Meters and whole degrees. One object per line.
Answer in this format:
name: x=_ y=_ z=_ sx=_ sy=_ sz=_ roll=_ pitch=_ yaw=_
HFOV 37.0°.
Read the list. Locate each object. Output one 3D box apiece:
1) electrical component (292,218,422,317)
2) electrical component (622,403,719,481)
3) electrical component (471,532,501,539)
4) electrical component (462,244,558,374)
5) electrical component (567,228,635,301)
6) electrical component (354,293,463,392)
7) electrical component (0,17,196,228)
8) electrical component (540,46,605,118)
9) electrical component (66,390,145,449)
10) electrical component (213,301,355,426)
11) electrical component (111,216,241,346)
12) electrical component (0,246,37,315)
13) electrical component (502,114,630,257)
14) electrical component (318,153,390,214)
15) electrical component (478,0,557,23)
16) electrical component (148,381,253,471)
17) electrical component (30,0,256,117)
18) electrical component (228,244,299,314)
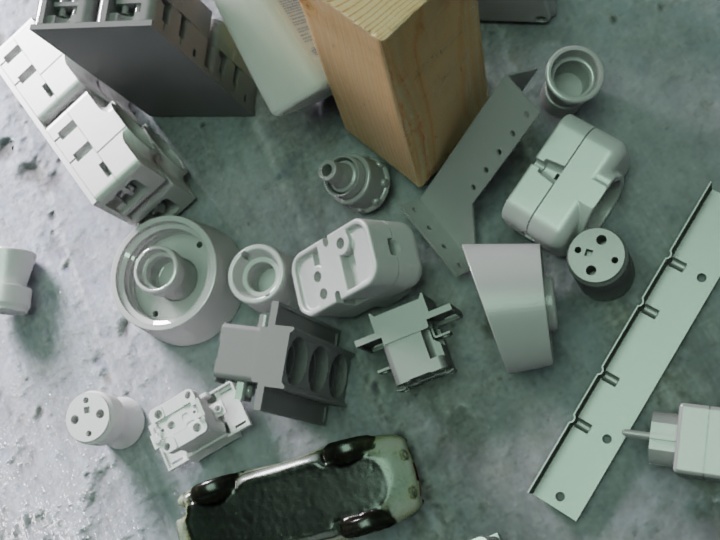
electrical component: x=0.000 y=0.000 z=0.842 sx=0.095 sy=0.059 sz=0.053 roll=-29 pitch=67 yaw=43
electrical component: x=0.222 y=0.119 z=0.748 sx=0.077 sy=0.066 sz=0.047 roll=5 pitch=79 yaw=20
electrical component: x=0.031 y=0.276 z=0.777 sx=0.186 sy=0.060 sz=0.105 roll=-26 pitch=70 yaw=11
electrical component: x=0.112 y=0.027 z=0.792 sx=0.064 sy=0.099 sz=0.099 roll=-6 pitch=75 yaw=11
electrical component: x=0.179 y=-0.004 z=0.798 sx=0.045 sy=0.055 sz=0.045 roll=-5 pitch=75 yaw=19
electrical component: x=0.043 y=0.058 z=0.837 sx=0.081 sy=0.042 sz=0.063 roll=-23 pitch=74 yaw=13
electrical component: x=-0.229 y=-0.127 z=0.938 sx=0.060 sy=0.105 sz=0.186 roll=-41 pitch=68 yaw=5
electrical component: x=0.161 y=-0.142 z=0.831 sx=0.044 sy=0.065 sz=0.044 roll=0 pitch=83 yaw=1
electrical component: x=-0.213 y=0.125 z=0.899 sx=0.045 sy=0.055 sz=0.045 roll=-4 pitch=76 yaw=18
electrical component: x=-0.058 y=0.073 z=0.823 sx=0.063 sy=0.121 sz=0.078 roll=5 pitch=79 yaw=22
electrical component: x=-0.158 y=0.006 z=0.906 sx=0.108 sy=0.060 sz=0.108 roll=-4 pitch=76 yaw=18
electrical component: x=-0.317 y=0.010 z=0.967 sx=0.045 sy=0.045 sz=0.055 roll=-1 pitch=77 yaw=18
electrical component: x=0.161 y=-0.061 z=0.819 sx=0.059 sy=0.054 sz=0.095 roll=34 pitch=89 yaw=22
electrical component: x=-0.009 y=-0.074 z=0.872 sx=0.048 sy=0.062 sz=0.048 roll=-7 pitch=77 yaw=34
electrical component: x=0.098 y=-0.247 z=0.855 sx=0.109 sy=0.109 sz=0.056 roll=7 pitch=76 yaw=20
electrical component: x=-0.134 y=0.125 z=0.868 sx=0.081 sy=0.064 sz=0.042 roll=-31 pitch=70 yaw=9
electrical component: x=-0.168 y=-0.188 z=0.888 sx=0.105 sy=0.186 sz=0.060 roll=3 pitch=78 yaw=19
electrical component: x=-0.077 y=0.008 z=0.885 sx=0.055 sy=0.047 sz=0.055 roll=-4 pitch=76 yaw=18
